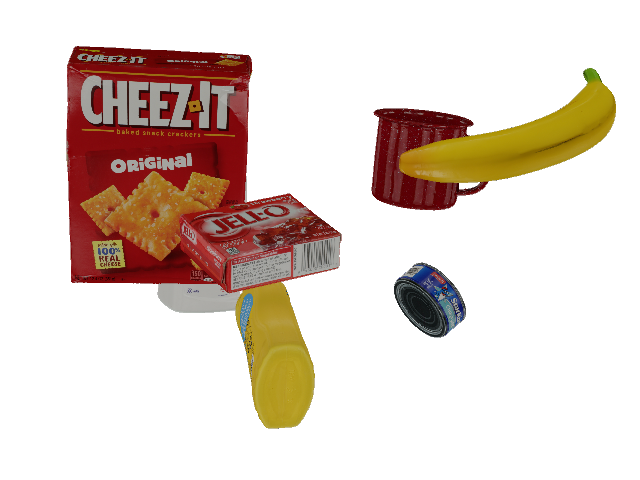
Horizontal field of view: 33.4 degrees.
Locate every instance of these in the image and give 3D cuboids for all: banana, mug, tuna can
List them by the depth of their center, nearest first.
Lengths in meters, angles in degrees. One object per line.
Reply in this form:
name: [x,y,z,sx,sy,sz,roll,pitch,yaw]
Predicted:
banana: [0.155,-0.077,0.801,0.197,0.037,0.070,-24,31,-23]
mug: [0.103,-0.074,0.998,0.117,0.081,0.093,9,15,14]
tuna can: [0.125,0.070,1.235,0.033,0.086,0.086,-37,17,-24]

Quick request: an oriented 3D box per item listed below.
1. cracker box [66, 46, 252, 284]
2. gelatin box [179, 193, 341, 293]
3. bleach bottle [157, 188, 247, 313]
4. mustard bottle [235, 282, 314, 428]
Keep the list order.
cracker box: [-0.150,-0.065,0.995,0.164,0.214,0.072,2,24,-7]
gelatin box: [-0.042,0.000,0.726,0.089,0.030,0.073,-12,30,-28]
bleach bottle: [-0.124,-0.043,1.234,0.102,0.251,0.068,-1,21,-35]
mustard bottle: [-0.050,0.094,1.061,0.058,0.096,0.192,-3,28,-11]
